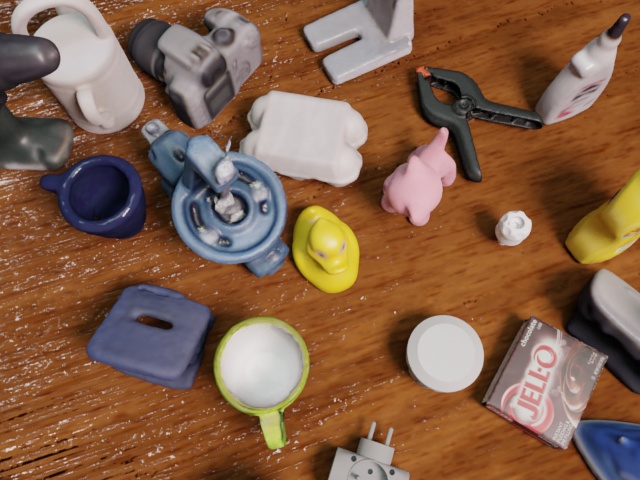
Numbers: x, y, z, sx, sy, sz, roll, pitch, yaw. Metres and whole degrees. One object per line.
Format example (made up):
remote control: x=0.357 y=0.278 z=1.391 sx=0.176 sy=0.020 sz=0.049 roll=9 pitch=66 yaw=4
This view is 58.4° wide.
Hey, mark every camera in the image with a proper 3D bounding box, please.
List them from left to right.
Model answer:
camera: x=-0.166 y=-0.241 z=0.725 sx=0.136 sy=0.101 sz=0.143 roll=34 pitch=75 yaw=12

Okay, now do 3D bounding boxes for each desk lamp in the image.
desk lamp: x=0.087 y=-0.317 z=0.690 sx=0.203 sy=0.213 sz=0.118 roll=-28 pitch=73 yaw=-8

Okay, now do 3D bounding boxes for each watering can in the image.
watering can: x=-0.288 y=-0.221 z=0.670 sx=0.101 sy=0.194 sz=0.172 roll=-39 pitch=75 yaw=-12

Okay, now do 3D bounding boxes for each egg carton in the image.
egg carton: x=-0.019 y=-0.122 z=0.699 sx=0.150 sy=0.069 sz=0.107 roll=9 pitch=71 yaw=4

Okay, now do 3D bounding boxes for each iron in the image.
iron: x=0.374 y=0.244 z=0.530 sx=0.258 sy=0.141 sz=0.119 roll=30 pitch=74 yaw=11

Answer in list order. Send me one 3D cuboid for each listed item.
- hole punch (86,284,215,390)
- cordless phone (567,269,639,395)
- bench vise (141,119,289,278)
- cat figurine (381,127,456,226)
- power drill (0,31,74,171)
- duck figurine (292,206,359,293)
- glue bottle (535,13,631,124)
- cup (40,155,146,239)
hole punch: x=-0.178 y=0.099 z=0.613 sx=0.108 sy=0.091 sz=0.101 roll=14 pitch=72 yaw=6
cordless phone: x=0.343 y=0.079 z=0.565 sx=0.147 sy=0.185 sz=0.094 roll=40 pitch=76 yaw=13
bench vise: x=-0.128 y=-0.057 z=0.598 sx=0.207 sy=0.220 sz=0.121 roll=27 pitch=73 yaw=10
cat figurine: x=0.115 y=-0.071 z=0.655 sx=0.067 sy=0.118 sz=0.128 roll=28 pitch=73 yaw=10
power drill: x=-0.366 y=-0.157 z=0.641 sx=0.229 sy=0.208 sz=0.075 roll=1 pitch=71 yaw=1
duck figurine: x=0.006 y=0.002 z=0.647 sx=0.077 sy=0.086 sz=0.104 roll=-20 pitch=72 yaw=-6
glue bottle: x=0.314 y=-0.201 z=0.669 sx=0.078 sy=0.173 sz=0.037 roll=-27 pitch=72 yaw=-8
cup: x=-0.251 y=-0.041 z=0.660 sx=0.117 sy=0.095 sz=0.092 roll=12 pitch=71 yaw=5
